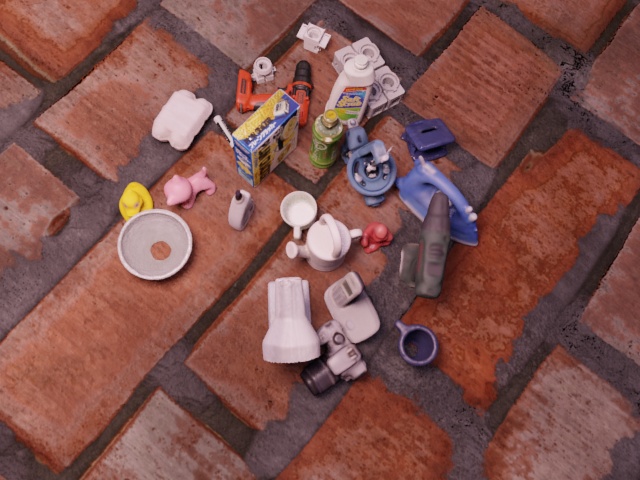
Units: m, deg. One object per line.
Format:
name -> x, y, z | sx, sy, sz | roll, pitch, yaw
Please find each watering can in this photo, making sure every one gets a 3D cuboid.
watering can -> 0.013, 0.007, 1.295 | 0.173, 0.194, 0.101 | -38, 80, -14

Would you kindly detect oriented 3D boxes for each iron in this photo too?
iron -> 0.305, -0.096, 1.378 | 0.258, 0.141, 0.119 | 45, 75, 8

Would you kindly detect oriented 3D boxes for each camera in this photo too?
camera -> 0.017, 0.268, 1.270 | 0.137, 0.101, 0.143 | -33, 80, -13

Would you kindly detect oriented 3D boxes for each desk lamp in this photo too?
desk lamp -> -0.067, 0.168, 1.232 | 0.118, 0.213, 0.203 | -3, 74, -6

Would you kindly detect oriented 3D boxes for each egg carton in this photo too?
egg carton -> -0.340, -0.297, 1.413 | 0.107, 0.069, 0.150 | 27, 74, 3

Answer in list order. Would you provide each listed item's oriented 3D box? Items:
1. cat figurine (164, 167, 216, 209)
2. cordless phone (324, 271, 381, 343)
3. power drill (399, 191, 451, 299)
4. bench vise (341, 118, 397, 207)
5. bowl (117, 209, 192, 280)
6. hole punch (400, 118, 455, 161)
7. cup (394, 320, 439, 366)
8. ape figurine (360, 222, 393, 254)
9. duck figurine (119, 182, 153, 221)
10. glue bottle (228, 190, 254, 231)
cat figurine -> -0.312, -0.127, 1.343 | 0.128, 0.117, 0.067 | -38, 80, -14
cordless phone -> 0.080, 0.145, 1.266 | 0.094, 0.185, 0.147 | -30, 79, -12
power drill -> 0.241, 0.027, 1.302 | 0.075, 0.208, 0.230 | 7, 74, -3
bench vise -> 0.102, -0.198, 1.348 | 0.121, 0.219, 0.207 | -36, 80, -13
bowl -> -0.373, 0.017, 1.319 | 0.167, 0.074, 0.167 | 1, 74, -5
hole punch -> 0.272, -0.261, 1.448 | 0.109, 0.091, 0.101 | -17, 76, -9
cup -> 0.204, 0.233, 1.300 | 0.092, 0.095, 0.117 | -41, 81, -14
ape figurine -> 0.137, -0.012, 1.365 | 0.078, 0.092, 0.076 | 11, 73, -2
duck figurine -> -0.435, -0.091, 1.338 | 0.077, 0.086, 0.104 | -5, 75, -6
glue bottle -> -0.182, -0.080, 1.312 | 0.037, 0.173, 0.078 | 26, 74, 3
